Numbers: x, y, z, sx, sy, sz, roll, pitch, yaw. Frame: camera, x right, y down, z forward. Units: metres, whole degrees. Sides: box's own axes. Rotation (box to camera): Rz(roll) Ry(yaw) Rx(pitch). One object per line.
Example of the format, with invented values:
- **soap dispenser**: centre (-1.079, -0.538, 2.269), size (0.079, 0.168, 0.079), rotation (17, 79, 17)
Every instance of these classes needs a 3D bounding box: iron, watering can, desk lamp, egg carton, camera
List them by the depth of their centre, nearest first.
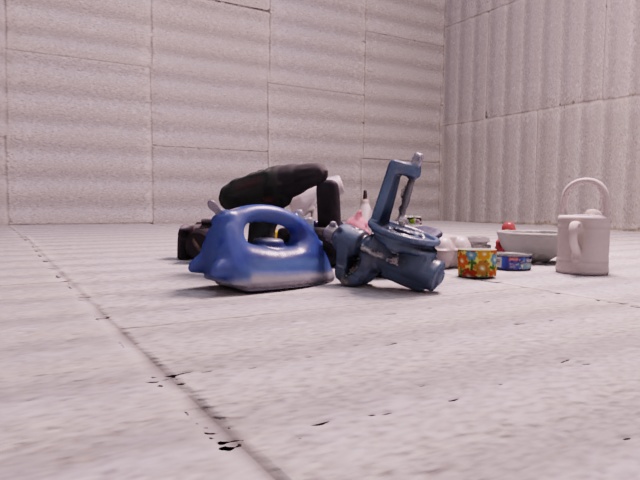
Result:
- **iron**: centre (-0.079, 0.005, 0.940), size (0.259, 0.141, 0.118), rotation (-3, 5, -38)
- **watering can**: centre (0.539, -0.030, 1.174), size (0.100, 0.194, 0.173), rotation (2, 4, 15)
- **egg carton**: centre (0.261, 0.022, 1.269), size (0.107, 0.069, 0.150), rotation (-2, 5, -29)
- **camera**: centre (-0.265, -0.003, 1.299), size (0.143, 0.101, 0.137), rotation (2, 4, 13)
- **desk lamp**: centre (-0.008, -0.083, 1.666), size (0.203, 0.213, 0.118), rotation (0, 4, -5)

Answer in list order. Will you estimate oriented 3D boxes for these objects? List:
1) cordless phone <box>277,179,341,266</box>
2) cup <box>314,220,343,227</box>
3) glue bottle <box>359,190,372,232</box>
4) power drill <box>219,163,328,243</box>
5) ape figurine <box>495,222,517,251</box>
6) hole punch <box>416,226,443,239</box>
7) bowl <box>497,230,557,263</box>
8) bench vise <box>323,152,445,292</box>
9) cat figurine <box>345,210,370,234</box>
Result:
- **cordless phone**: centre (-0.018, -0.036, 1.222), size (0.147, 0.185, 0.094), rotation (2, 4, 16)
- **cup**: centre (0.012, 0.005, 1.289), size (0.092, 0.095, 0.117), rotation (-1, 4, -17)
- **glue bottle**: centre (0.138, -0.067, 1.756), size (0.037, 0.173, 0.078), rotation (2, 5, 21)
- **power drill**: centre (-0.086, -0.037, 1.065), size (0.228, 0.208, 0.076), rotation (3, 5, 28)
- **ape figurine**: centre (0.488, -0.002, 1.482), size (0.078, 0.092, 0.076), rotation (-1, 4, -18)
- **hole punch**: centre (0.187, 0.018, 1.169), size (0.101, 0.091, 0.108), rotation (-2, 5, -32)
- **bowl**: centre (0.508, 0.015, 1.371), size (0.167, 0.075, 0.167), rotation (1, 4, 0)
- **bench vise**: centre (0.099, -0.031, 0.927), size (0.207, 0.220, 0.122), rotation (2, 4, 12)
- **cat figurine**: centre (0.084, -0.017, 1.436), size (0.067, 0.118, 0.128), rotation (3, 5, 26)
